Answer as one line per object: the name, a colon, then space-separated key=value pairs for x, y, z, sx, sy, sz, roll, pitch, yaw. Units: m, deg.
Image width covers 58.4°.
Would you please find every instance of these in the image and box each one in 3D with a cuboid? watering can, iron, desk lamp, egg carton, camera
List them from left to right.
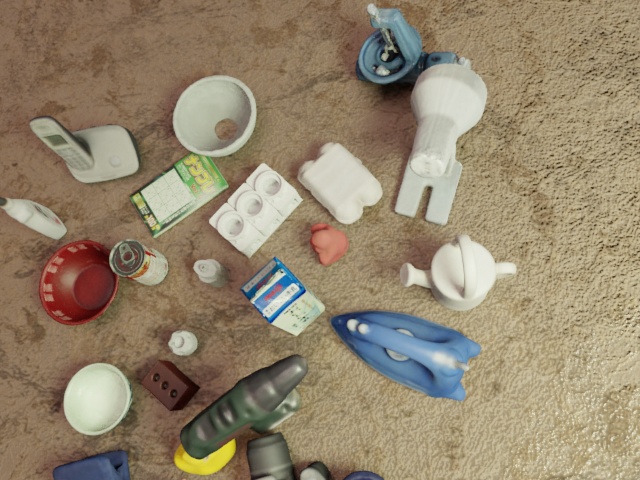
camera: x=-0.061 y=0.381 z=0.918 sx=0.143 sy=0.101 sz=0.137 roll=-17 pitch=73 yaw=5
egg carton: x=0.037 y=-0.105 z=1.043 sx=0.107 sy=0.069 sz=0.150 roll=-44 pitch=73 yaw=-3
iron: x=0.123 y=0.167 z=0.920 sx=0.257 sy=0.141 sz=0.119 roll=18 pitch=80 yaw=14
desk lamp: x=0.195 y=-0.154 z=0.953 sx=0.117 sy=0.214 sz=0.203 roll=14 pitch=78 yaw=14
watering can: x=0.218 y=0.053 z=0.905 sx=0.173 sy=0.194 sz=0.101 roll=-27 pitch=72 yaw=3

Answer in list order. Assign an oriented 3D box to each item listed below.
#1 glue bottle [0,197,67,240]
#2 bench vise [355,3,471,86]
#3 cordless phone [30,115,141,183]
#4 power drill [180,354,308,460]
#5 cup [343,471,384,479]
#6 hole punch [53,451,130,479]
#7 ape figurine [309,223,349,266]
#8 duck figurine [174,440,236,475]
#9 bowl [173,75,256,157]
glue bottle: x=-0.555 y=-0.052 z=1.080 sx=0.078 sy=0.173 sz=0.037 roll=39 pitch=85 yaw=17
bench vise: x=0.158 y=-0.343 z=1.005 sx=0.207 sy=0.220 sz=0.121 roll=-5 pitch=75 yaw=9
cordless phone: x=-0.441 y=-0.185 z=1.088 sx=0.147 sy=0.185 sz=0.094 roll=-12 pitch=74 yaw=7
power drill: x=-0.099 y=0.257 z=0.901 sx=0.229 sy=0.208 sz=0.075 roll=-36 pitch=72 yaw=0
cup: x=0.063 y=0.412 z=0.891 sx=0.118 sy=0.095 sz=0.091 roll=-40 pitch=72 yaw=-2
hole punch: x=-0.382 y=0.417 z=0.971 sx=0.108 sy=0.091 sz=0.101 roll=-15 pitch=73 yaw=6
ape figurine: x=0.009 y=0.004 z=1.008 sx=0.076 sy=0.092 sz=0.078 roll=2 pitch=76 yaw=11
duck figurine: x=-0.201 y=0.355 z=0.957 sx=0.104 sy=0.086 sz=0.077 roll=-20 pitch=73 yaw=5
bowl: x=-0.195 y=-0.229 z=1.114 sx=0.167 sy=0.075 sz=0.167 roll=-2 pitch=75 yaw=9
